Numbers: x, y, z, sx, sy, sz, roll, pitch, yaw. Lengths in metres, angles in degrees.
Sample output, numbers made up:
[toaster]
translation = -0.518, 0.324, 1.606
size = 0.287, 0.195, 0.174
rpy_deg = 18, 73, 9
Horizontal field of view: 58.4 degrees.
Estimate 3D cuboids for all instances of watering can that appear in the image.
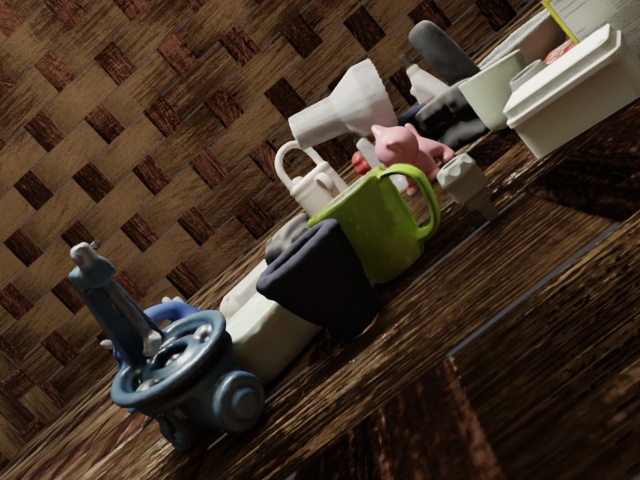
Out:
[watering can]
translation = -0.016, -0.111, 1.158
size = 0.101, 0.194, 0.172
rpy_deg = -47, 9, -36

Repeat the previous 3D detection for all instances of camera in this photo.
[camera]
translation = 0.007, 0.003, 0.728
size = 0.143, 0.101, 0.137
rpy_deg = -33, 11, 49

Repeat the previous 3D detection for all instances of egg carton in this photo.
[egg carton]
translation = -0.084, 0.079, 0.875
size = 0.150, 0.069, 0.107
rpy_deg = -45, 8, -24

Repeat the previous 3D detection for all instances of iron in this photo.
[iron]
translation = -0.250, 0.163, 0.957
size = 0.118, 0.141, 0.258
rpy_deg = -38, 8, 24

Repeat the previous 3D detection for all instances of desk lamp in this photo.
[desk lamp]
translation = 0.064, -0.160, 0.956
size = 0.203, 0.213, 0.118
rpy_deg = -40, 7, 8

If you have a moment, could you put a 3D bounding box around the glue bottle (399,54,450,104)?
[glue bottle]
translation = 0.205, -0.277, 1.072
size = 0.037, 0.173, 0.078
rpy_deg = -46, 9, -32

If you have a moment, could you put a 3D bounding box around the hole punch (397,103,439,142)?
[hole punch]
translation = 0.166, -0.183, 1.045
size = 0.109, 0.091, 0.101
rpy_deg = -42, 7, -5

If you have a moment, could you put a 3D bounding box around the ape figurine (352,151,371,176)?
[ape figurine]
translation = 0.095, -0.129, 1.094
size = 0.076, 0.092, 0.077
rpy_deg = -47, 9, -35

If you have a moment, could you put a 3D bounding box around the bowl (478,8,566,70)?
[bowl]
translation = 0.328, -0.294, 0.915
size = 0.167, 0.075, 0.167
rpy_deg = -40, 7, 7

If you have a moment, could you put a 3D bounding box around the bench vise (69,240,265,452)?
[bench vise]
translation = -0.173, 0.111, 0.546
size = 0.207, 0.220, 0.122
rpy_deg = -36, 9, 37

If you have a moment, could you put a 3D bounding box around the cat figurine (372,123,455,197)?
[cat figurine]
translation = 0.127, -0.133, 0.841
size = 0.067, 0.118, 0.128
rpy_deg = -35, 9, 39

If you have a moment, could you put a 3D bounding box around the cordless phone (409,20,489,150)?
[cordless phone]
translation = 0.189, -0.240, 0.881
size = 0.094, 0.185, 0.147
rpy_deg = -46, 8, -30

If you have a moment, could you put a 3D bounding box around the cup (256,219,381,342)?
[cup]
translation = -0.002, 0.048, 0.517
size = 0.117, 0.095, 0.092
rpy_deg = -35, 10, 42
